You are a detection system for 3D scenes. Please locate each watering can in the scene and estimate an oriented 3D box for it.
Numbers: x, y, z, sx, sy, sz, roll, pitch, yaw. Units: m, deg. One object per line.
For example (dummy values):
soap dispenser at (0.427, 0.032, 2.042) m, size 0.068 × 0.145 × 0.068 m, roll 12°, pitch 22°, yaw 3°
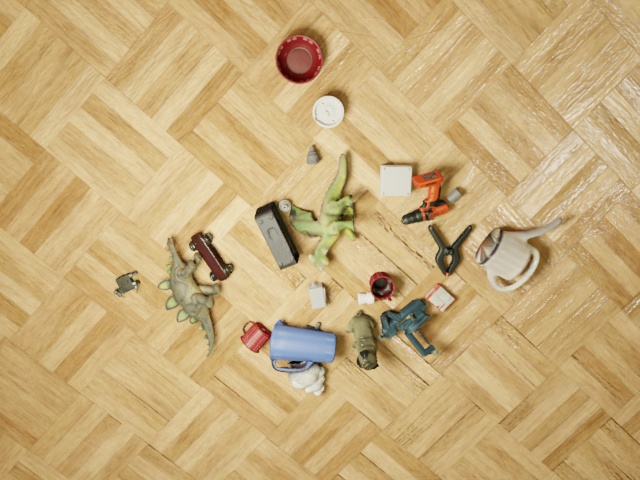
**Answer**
watering can at (0.716, 0.025, 1.894) m, size 0.224 × 0.105 × 0.345 m, roll 28°, pitch 100°, yaw -7°

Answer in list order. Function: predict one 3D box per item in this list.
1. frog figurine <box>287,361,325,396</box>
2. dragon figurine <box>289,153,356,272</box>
frog figurine at (-0.043, 0.530, 1.965) m, size 0.138 × 0.122 × 0.159 m, roll -23°, pitch 91°, yaw -16°
dragon figurine at (0.006, -0.093, 1.851) m, size 0.242 × 0.122 × 0.409 m, roll -7°, pitch 93°, yaw 8°
